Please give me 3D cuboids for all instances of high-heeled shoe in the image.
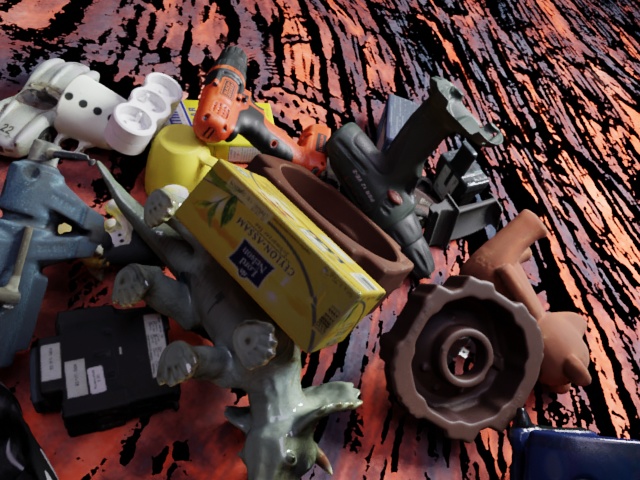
[{"bbox_3d":[-0.277,0.161,0.431,0.249,0.145,0.086,44,53,16],"label":"high-heeled shoe"}]

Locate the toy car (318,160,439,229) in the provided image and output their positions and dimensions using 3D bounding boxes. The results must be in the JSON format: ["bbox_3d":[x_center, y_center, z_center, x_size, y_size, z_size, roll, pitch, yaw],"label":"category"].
[{"bbox_3d":[0.083,-0.080,0.791,0.202,0.053,0.089,19,47,0],"label":"toy car"}]

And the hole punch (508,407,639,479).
[{"bbox_3d":[0.258,0.247,0.537,0.116,0.092,0.142,6,80,-12],"label":"hole punch"}]

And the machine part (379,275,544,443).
[{"bbox_3d":[0.153,0.126,0.589,0.179,0.056,0.179,0,91,-12],"label":"machine part"}]

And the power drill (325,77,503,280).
[{"bbox_3d":[0.128,-0.084,0.685,0.232,0.207,0.086,50,40,4],"label":"power drill"}]

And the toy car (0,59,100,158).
[{"bbox_3d":[-0.377,-0.186,0.733,0.073,0.056,0.202,19,50,-1],"label":"toy car"}]

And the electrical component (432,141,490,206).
[{"bbox_3d":[0.209,-0.099,0.799,0.048,0.119,0.075,-15,56,-26],"label":"electrical component"}]

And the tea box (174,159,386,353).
[{"bbox_3d":[-0.033,0.013,0.471,0.170,0.068,0.098,43,9,18],"label":"tea box"}]

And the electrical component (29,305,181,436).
[{"bbox_3d":[-0.214,0.125,0.536,0.134,0.058,0.115,-6,52,-21],"label":"electrical component"}]

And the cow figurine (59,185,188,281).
[{"bbox_3d":[-0.219,0.003,0.627,0.167,0.068,0.098,-19,67,-27],"label":"cow figurine"}]

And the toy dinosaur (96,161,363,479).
[{"bbox_3d":[-0.094,0.072,0.549,0.131,0.192,0.405,-36,58,5],"label":"toy dinosaur"}]

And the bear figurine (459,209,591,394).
[{"bbox_3d":[0.270,0.081,0.663,0.132,0.120,0.196,-38,65,-9],"label":"bear figurine"}]

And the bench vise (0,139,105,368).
[{"bbox_3d":[-0.322,-0.001,0.464,0.240,0.223,0.129,18,5,-41],"label":"bench vise"}]

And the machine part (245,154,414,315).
[{"bbox_3d":[-0.001,-0.002,0.621,0.201,0.087,0.201,43,13,16],"label":"machine part"}]

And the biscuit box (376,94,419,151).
[{"bbox_3d":[0.122,-0.160,0.824,0.063,0.059,0.203,18,33,-2],"label":"biscuit box"}]

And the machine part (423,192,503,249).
[{"bbox_3d":[0.205,-0.031,0.773,0.139,0.084,0.039,-13,36,-27],"label":"machine part"}]
